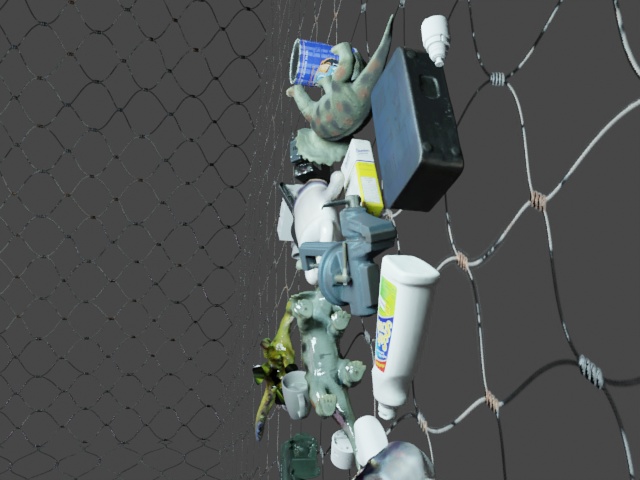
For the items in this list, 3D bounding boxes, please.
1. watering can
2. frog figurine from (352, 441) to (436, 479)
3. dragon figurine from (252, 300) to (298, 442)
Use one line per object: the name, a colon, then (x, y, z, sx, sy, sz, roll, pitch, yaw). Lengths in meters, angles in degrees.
watering can: (0.004, -0.059, 1.170, 0.230, 0.104, 0.339, -102, 19, -48)
frog figurine: (0.122, 0.358, 0.683, 0.161, 0.124, 0.134, 45, 131, 22)
dragon figurine: (-0.116, 0.349, 1.498, 0.246, 0.122, 0.405, -67, -5, -72)
